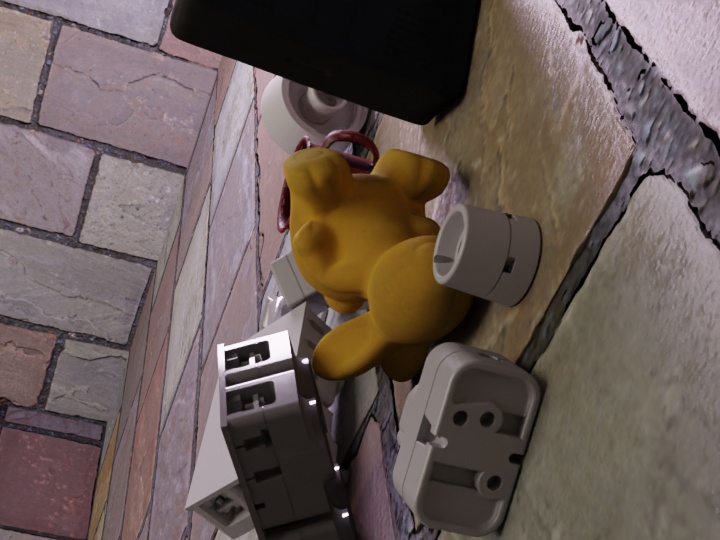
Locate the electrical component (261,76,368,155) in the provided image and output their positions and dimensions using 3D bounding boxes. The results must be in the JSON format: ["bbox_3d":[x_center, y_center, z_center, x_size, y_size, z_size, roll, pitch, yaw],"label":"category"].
[{"bbox_3d":[-0.043,-0.173,1.124,0.060,0.108,0.108,-35,42,59],"label":"electrical component"}]

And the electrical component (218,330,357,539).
[{"bbox_3d":[-0.045,0.149,0.762,0.105,0.060,0.186,-108,3,-63],"label":"electrical component"}]

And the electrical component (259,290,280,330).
[{"bbox_3d":[-0.093,0.064,1.199,0.040,0.040,0.078,-132,58,-72],"label":"electrical component"}]

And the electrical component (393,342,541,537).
[{"bbox_3d":[0.057,0.092,0.604,0.059,0.054,0.095,-145,71,-74],"label":"electrical component"}]

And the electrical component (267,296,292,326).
[{"bbox_3d":[-0.071,0.059,1.117,0.079,0.043,0.077,120,159,-45],"label":"electrical component"}]

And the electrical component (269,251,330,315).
[{"bbox_3d":[-0.031,0.001,0.997,0.047,0.077,0.066,65,-166,17],"label":"electrical component"}]

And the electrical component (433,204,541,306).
[{"bbox_3d":[0.075,-0.010,0.648,0.055,0.047,0.055,-166,90,-75],"label":"electrical component"}]

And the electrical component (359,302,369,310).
[{"bbox_3d":[0.000,0.000,0.915,0.045,0.045,0.055,120,158,-45],"label":"electrical component"}]

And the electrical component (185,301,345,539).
[{"bbox_3d":[-0.075,0.128,0.926,0.105,0.060,0.186,-33,28,26],"label":"electrical component"}]
